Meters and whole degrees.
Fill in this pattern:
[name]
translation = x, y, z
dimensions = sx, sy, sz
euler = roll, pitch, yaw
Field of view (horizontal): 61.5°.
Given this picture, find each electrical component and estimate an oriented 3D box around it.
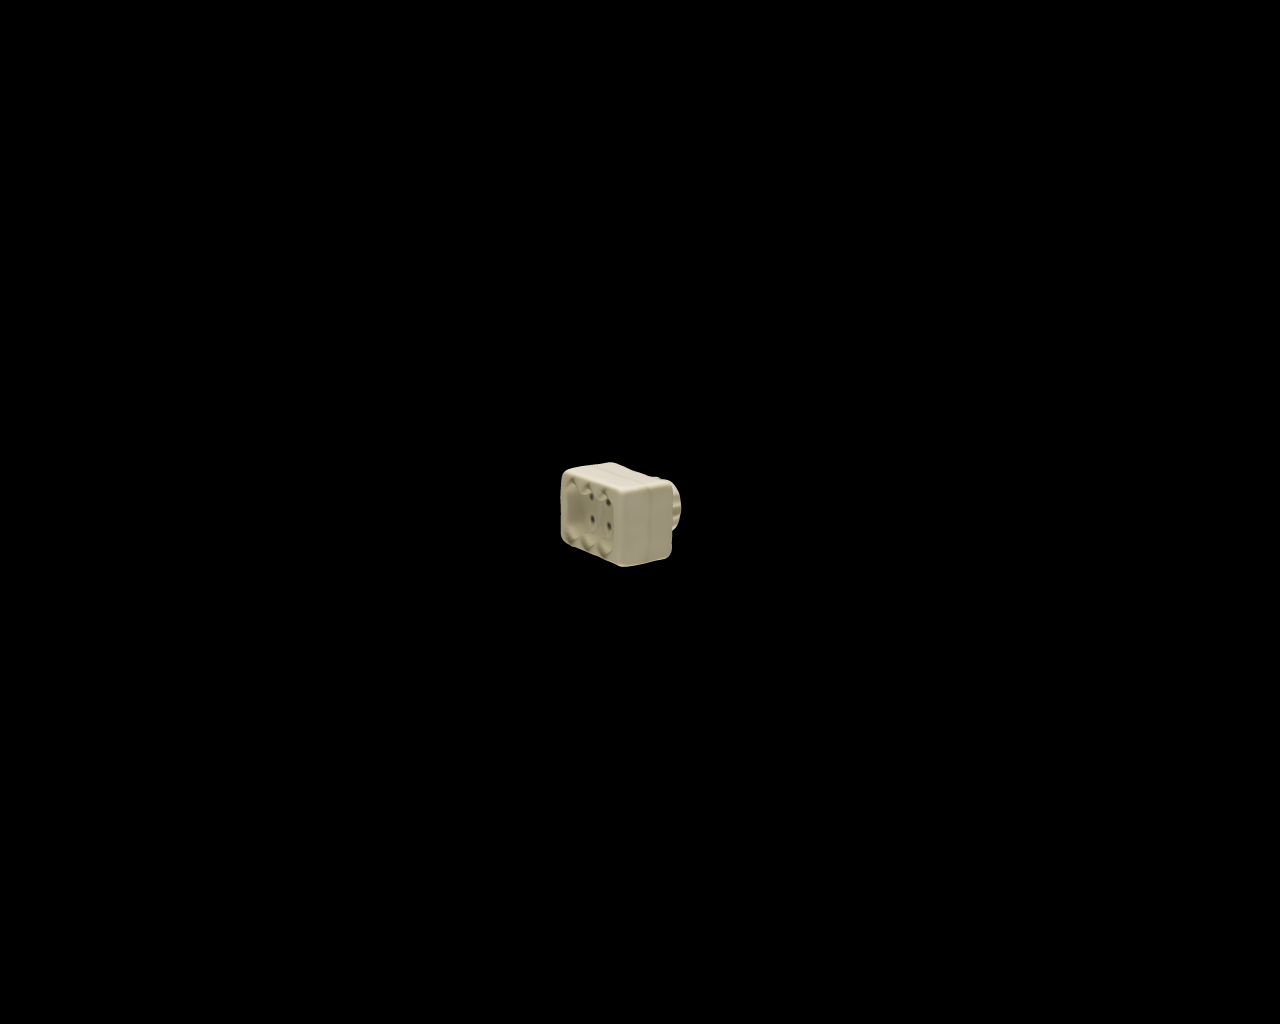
[electrical component]
translation = 0.001, -0.003, 0.650
dimensions = 0.077, 0.047, 0.066
euler = -11, 19, -34
